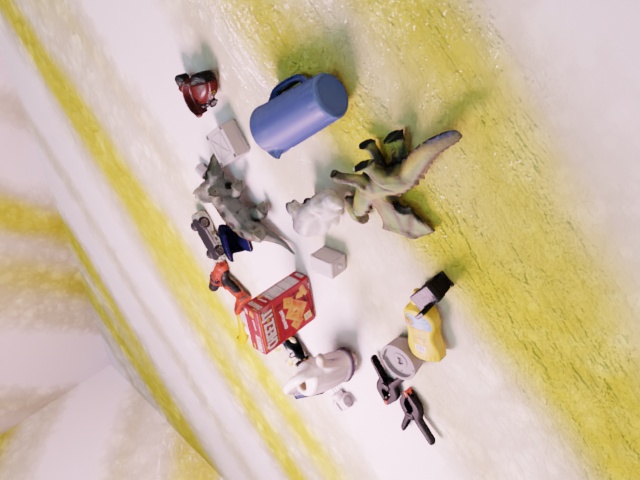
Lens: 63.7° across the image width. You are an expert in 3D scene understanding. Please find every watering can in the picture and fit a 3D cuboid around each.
[{"bbox_3d":[0.016,0.385,1.530,0.105,0.226,0.340,64,146,21],"label":"watering can"}]

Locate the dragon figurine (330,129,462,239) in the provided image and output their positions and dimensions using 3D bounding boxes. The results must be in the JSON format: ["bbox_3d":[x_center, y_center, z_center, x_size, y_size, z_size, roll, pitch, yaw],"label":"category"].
[{"bbox_3d":[0.178,-0.106,1.135,0.409,0.124,0.239,-2,131,51],"label":"dragon figurine"}]

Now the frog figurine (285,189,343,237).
[{"bbox_3d":[0.004,-0.066,1.306,0.159,0.136,0.123,1,80,46],"label":"frog figurine"}]
